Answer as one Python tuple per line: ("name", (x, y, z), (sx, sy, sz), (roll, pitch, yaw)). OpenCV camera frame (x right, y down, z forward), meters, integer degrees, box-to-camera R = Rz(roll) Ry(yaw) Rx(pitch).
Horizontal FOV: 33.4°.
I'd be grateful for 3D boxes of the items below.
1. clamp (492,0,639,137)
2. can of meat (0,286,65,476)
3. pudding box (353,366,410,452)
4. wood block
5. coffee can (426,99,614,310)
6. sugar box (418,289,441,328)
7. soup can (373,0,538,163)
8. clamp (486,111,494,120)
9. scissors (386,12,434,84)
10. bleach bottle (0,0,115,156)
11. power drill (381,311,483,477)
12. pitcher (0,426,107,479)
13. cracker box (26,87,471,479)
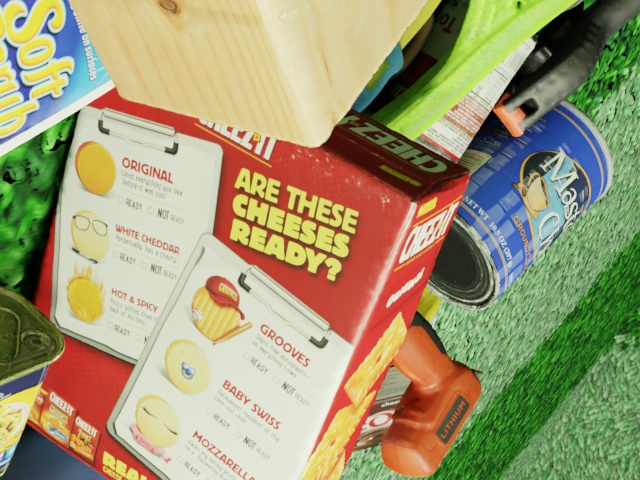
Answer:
("clamp", (0.175, -0.143, 0.771), (0.171, 0.039, 0.120), (-45, -167, -12))
("can of meat", (-0.174, 0.077, 0.478), (0.101, 0.057, 0.084), (-23, 145, -56))
("pudding box", (0.029, 0.159, 0.974), (0.113, 0.039, 0.090), (-13, 146, -13))
("wood block", (-0.041, -0.136, 0.302), (0.090, 0.091, 0.206), (-56, 146, -27))
("coffee can", (0.132, -0.031, 0.783), (0.140, 0.103, 0.103), (-40, 155, -25))
("sugar box", (0.070, 0.069, 0.973), (0.093, 0.048, 0.176), (-42, 154, -25))
("soup can", (0.091, -0.109, 0.721), (0.102, 0.069, 0.068), (-56, 158, 7))
("clamp", (0.126, -0.090, 0.861), (0.210, 0.036, 0.164), (-62, 155, 11))
("scissors", (0.014, -0.083, 0.676), (0.202, 0.016, 0.096), (-59, 158, 15))
("bleach bottle", (-0.112, -0.081, 0.366), (0.250, 0.068, 0.103), (-39, 150, -40))
("power drill", (0.045, 0.096, 0.823), (0.184, 0.057, 0.187), (-51, 126, -30))
("pitcher", (-0.160, 0.177, 0.574), (0.242, 0.149, 0.145), (-36, 111, -44))
("cracker box", (-0.046, 0.029, 0.501), (0.072, 0.164, 0.214), (-28, 143, -57))
